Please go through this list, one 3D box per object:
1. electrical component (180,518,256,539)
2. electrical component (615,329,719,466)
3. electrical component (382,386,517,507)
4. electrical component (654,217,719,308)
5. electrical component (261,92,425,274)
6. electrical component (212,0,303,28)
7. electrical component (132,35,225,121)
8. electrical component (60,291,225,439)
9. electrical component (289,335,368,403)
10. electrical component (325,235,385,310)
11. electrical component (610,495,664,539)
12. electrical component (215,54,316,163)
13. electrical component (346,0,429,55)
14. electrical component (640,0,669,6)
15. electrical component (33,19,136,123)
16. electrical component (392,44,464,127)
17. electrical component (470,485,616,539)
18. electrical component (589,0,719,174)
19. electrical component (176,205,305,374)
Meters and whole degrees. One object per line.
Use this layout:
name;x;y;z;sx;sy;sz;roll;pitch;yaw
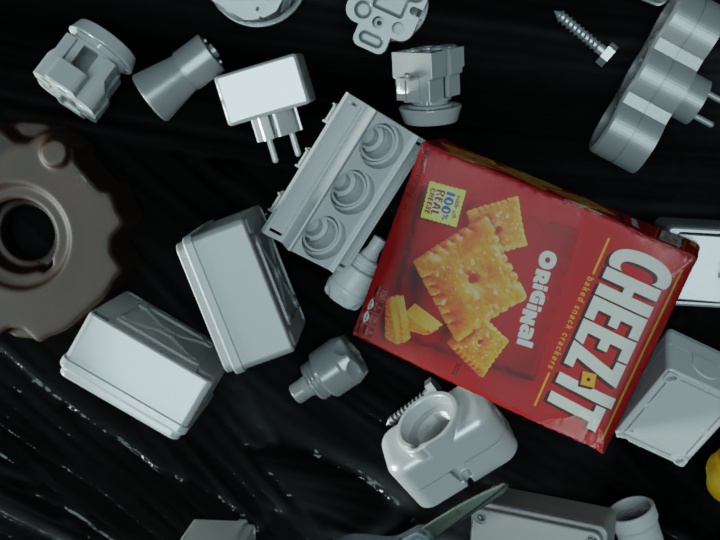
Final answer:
electrical component;-0.123;0.274;0.883;0.056;0.108;0.108;1;100;7
electrical component;0.243;0.101;0.839;0.062;0.061;0.096;25;128;-3
electrical component;0.068;0.137;0.861;0.095;0.053;0.059;-34;120;9
electrical component;0.263;-0.005;0.826;0.096;0.061;0.061;3;100;4
electrical component;-0.016;-0.069;0.826;0.079;0.063;0.121;27;100;-31
electrical component;-0.081;-0.226;0.818;0.080;0.051;0.080;1;100;4
electrical component;-0.139;-0.153;0.841;0.065;0.044;0.044;-36;96;4
electrical component;-0.165;0.072;0.849;0.109;0.108;0.056;30;98;-1
electrical component;-0.028;0.085;0.874;0.062;0.043;0.043;-35;96;11
electrical component;0.000;0.000;0.861;0.035;0.035;0.061;33;98;-2
electrical component;0.228;0.214;0.880;0.040;0.040;0.046;-21;103;8
electrical component;-0.067;-0.122;0.837;0.066;0.047;0.076;-15;100;7
electrical component;0.023;-0.202;0.811;0.058;0.057;0.078;24;101;0
electrical component;0.197;-0.264;0.786;0.109;0.056;0.108;22;101;0
electrical component;-0.211;-0.155;0.832;0.058;0.078;0.057;34;80;-2
electrical component;0.053;-0.141;0.822;0.048;0.066;0.055;11;113;38
electrical component;0.146;0.240;0.868;0.109;0.056;0.108;7;101;23
electrical component;0.239;-0.134;0.809;0.074;0.052;0.138;28;101;-1
electrical component;-0.089;0.012;0.833;0.056;0.108;0.108;-20;98;5
